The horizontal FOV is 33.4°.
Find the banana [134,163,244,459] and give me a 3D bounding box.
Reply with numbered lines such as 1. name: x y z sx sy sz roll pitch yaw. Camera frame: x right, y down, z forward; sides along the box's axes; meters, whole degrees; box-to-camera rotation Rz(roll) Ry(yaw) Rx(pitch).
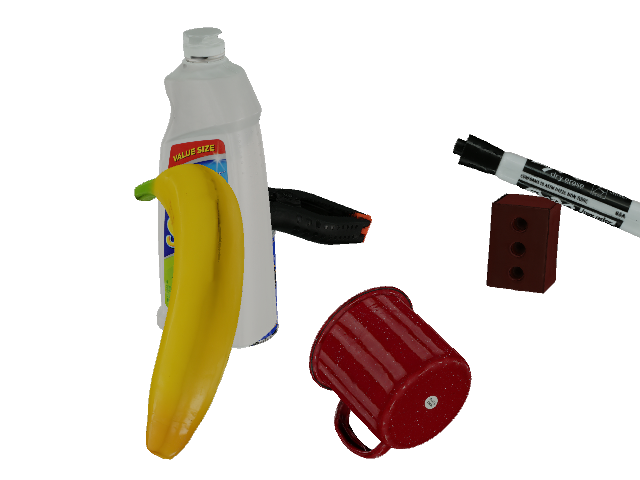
1. banana: -0.066 0.019 0.557 0.037 0.198 0.070 22 -55 -27

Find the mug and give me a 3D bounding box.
1. mug: 0.047 0.103 0.760 0.093 0.117 0.082 10 24 -44

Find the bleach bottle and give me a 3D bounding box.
1. bleach bottle: -0.090 -0.042 0.845 0.103 0.251 0.068 11 28 28

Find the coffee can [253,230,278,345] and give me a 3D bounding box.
1. coffee can: -0.106 0.049 1.343 0.103 0.140 0.103 -1 25 0

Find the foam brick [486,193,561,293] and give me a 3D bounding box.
1. foam brick: 0.179 0.002 0.938 0.053 0.078 0.051 7 16 23

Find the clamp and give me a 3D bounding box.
1. clamp: -0.041 -0.028 1.082 0.209 0.036 0.164 14 20 -19

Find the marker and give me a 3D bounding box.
1. marker: 0.135 -0.033 0.622 0.121 0.020 0.020 23 4 9
